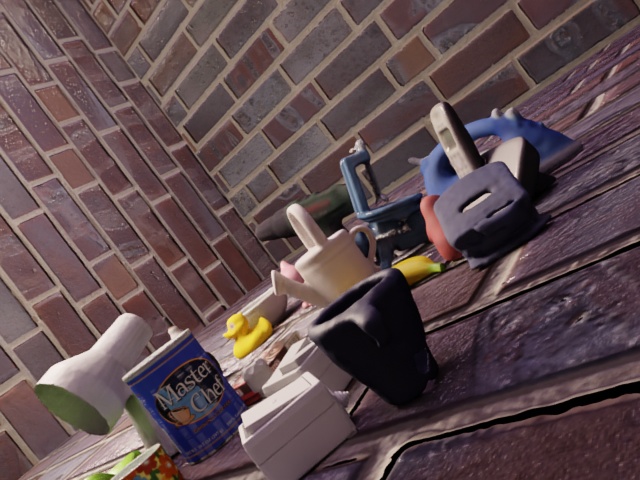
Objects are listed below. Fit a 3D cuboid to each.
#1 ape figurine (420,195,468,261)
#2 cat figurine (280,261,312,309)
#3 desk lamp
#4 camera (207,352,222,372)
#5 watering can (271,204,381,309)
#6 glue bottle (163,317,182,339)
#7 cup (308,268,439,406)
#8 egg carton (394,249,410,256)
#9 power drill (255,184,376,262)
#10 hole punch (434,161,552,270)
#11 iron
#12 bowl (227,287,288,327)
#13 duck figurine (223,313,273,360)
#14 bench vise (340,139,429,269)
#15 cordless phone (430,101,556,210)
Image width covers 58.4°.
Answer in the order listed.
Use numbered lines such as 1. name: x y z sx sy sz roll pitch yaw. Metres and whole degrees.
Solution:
1. ape figurine: 0.171 -0.022 0.774 0.076 0.092 0.077 -39 4 -38
2. cat figurine: -0.036 0.085 1.262 0.128 0.118 0.067 -38 4 -28
3. desk lamp: -0.277 0.228 0.856 0.117 0.213 0.204 -33 4 43
4. camera: -0.269 0.276 1.115 0.137 0.101 0.143 -36 3 2
5. watering can: 0.004 0.030 0.894 0.173 0.194 0.100 -38 4 -31
6. glue bottle: -0.284 0.235 1.228 0.037 0.173 0.078 -36 3 3
7. cup: 0.053 0.083 0.450 0.092 0.095 0.117 -37 3 -4
8. egg carton: 0.154 -0.017 1.127 0.107 0.069 0.150 -37 3 -9
9. power drill: 0.010 0.004 1.106 0.229 0.208 0.076 -35 3 23
10. hole punch: 0.195 -0.033 0.670 0.108 0.091 0.101 -36 3 16
11. iron: 0.270 -0.135 0.931 0.257 0.141 0.119 -34 4 35
12. bowl: -0.136 0.179 1.378 0.167 0.075 0.167 -36 3 3
13. duck figurine: -0.163 0.199 1.259 0.105 0.086 0.077 -38 3 -21
14. bench vise: 0.085 -0.051 0.993 0.208 0.220 0.121 -37 3 -17
15. cordless phone: 0.226 -0.123 0.809 0.094 0.185 0.147 -37 3 -17
